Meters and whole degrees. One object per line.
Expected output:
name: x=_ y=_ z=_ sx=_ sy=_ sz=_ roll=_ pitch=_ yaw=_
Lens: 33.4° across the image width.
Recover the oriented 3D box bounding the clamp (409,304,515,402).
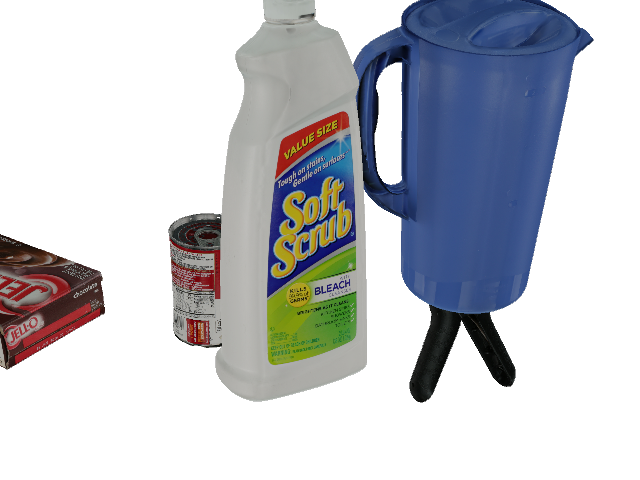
clamp: x=0.120 y=0.065 z=0.969 sx=0.120 sy=0.171 sz=0.039 roll=-15 pitch=5 yaw=-40

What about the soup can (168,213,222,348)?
soup can: x=-0.100 y=0.036 z=0.950 sx=0.068 sy=0.102 sz=0.068 roll=2 pitch=26 yaw=-1

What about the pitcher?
pitcher: x=0.113 y=-0.065 z=0.847 sx=0.149 sy=0.243 sz=0.144 roll=17 pitch=35 yaw=24

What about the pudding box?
pudding box: x=-0.221 y=0.039 z=0.741 sx=0.114 sy=0.039 sz=0.089 roll=15 pitch=30 yaw=32

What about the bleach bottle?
bleach bottle: x=-0.022 y=-0.030 z=0.669 sx=0.102 sy=0.251 sz=0.068 roll=-13 pitch=23 yaw=-26
